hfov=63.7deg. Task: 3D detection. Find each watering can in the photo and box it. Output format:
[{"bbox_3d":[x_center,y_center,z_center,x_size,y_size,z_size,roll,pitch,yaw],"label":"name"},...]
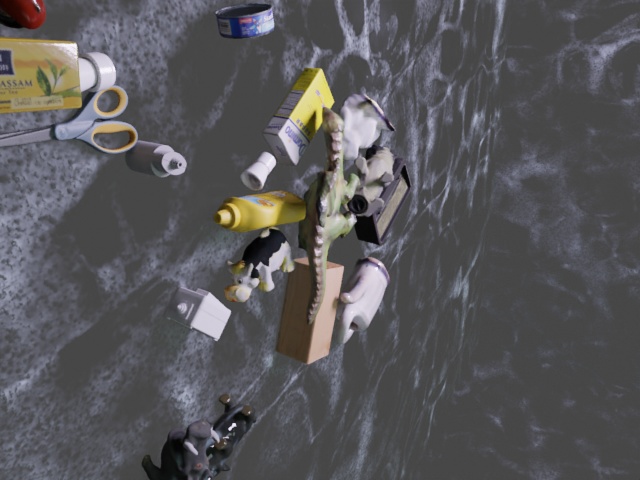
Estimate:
[{"bbox_3d":[0.100,0.139,1.296,0.228,0.104,0.340,-60,167,-26],"label":"watering can"}]

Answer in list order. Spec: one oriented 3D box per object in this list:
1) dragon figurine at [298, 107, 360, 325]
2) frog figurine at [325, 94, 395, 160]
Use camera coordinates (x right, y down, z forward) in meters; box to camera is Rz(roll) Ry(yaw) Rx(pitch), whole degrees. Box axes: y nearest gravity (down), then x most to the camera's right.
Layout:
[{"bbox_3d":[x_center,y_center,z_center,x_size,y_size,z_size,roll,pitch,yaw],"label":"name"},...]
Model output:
[{"bbox_3d":[0.003,-0.049,0.970,0.240,0.122,0.415,64,32,-76],"label":"dragon figurine"},{"bbox_3d":[0.070,-0.244,1.159,0.159,0.124,0.136,-40,160,7],"label":"frog figurine"}]
